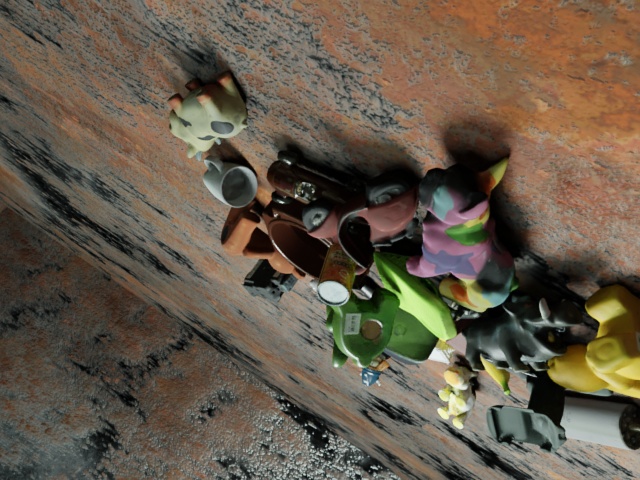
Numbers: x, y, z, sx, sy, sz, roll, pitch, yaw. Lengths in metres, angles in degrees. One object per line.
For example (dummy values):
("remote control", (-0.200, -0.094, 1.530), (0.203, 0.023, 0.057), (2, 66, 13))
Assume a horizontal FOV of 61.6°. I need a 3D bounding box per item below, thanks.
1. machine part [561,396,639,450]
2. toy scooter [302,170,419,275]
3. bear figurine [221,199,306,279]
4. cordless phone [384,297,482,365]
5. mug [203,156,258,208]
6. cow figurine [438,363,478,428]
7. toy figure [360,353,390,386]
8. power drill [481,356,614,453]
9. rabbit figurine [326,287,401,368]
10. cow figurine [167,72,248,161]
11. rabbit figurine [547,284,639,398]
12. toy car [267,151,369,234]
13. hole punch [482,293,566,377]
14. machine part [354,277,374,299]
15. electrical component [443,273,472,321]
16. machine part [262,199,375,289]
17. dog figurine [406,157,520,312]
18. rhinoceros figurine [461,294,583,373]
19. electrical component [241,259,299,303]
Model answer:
("machine part", (0.491, 0.328, 0.979), (0.079, 0.079, 0.243), (44, 155, -17))
("toy scooter", (0.074, -0.019, 0.810), (0.184, 0.075, 0.135), (-19, 108, 19))
("bear figurine", (-0.106, 0.000, 1.145), (0.196, 0.120, 0.132), (18, 118, -23))
("cordless phone", (0.205, 0.154, 0.960), (0.088, 0.146, 0.184), (48, 147, -21))
("mug", (-0.192, -0.120, 1.057), (0.107, 0.081, 0.109), (20, 158, 50))
("cow figurine", (0.320, 0.335, 1.215), (0.068, 0.098, 0.167), (24, 134, 36))
("toy figure", (0.135, 0.255, 1.213), (0.057, 0.154, 0.064), (43, 155, -21))
("power drill", (0.341, 0.242, 0.874), (0.232, 0.207, 0.085), (-1, 108, 39))
("rabbit figurine", (0.065, 0.144, 0.957), (0.170, 0.121, 0.159), (-143, 47, -73))
("cow figurine", (-0.193, -0.203, 0.911), (0.195, 0.085, 0.127), (5, 135, 47))
("rabbit figurine", (0.402, 0.159, 0.747), (0.162, 0.122, 0.173), (20, 139, -17))
("toy car", (-0.003, -0.077, 0.884), (0.202, 0.053, 0.089), (27, 118, 22))
("hole punch", (0.329, 0.139, 0.865), (0.142, 0.092, 0.115), (18, 121, 39))
("machine part", (0.122, 0.128, 1.147), (0.139, 0.039, 0.084), (41, 163, -16))
("electrical component", (0.231, 0.085, 0.870), (0.045, 0.078, 0.102), (48, 161, 35))
("machine part", (-0.002, -0.003, 1.014), (0.202, 0.087, 0.200), (24, 152, 21))
("dog figurine", (0.207, -0.010, 0.713), (0.192, 0.108, 0.219), (33, 153, 8))
("rhinoceros figurine", (0.292, 0.136, 0.781), (0.073, 0.112, 0.190), (6, 159, -29))
("electrical component", (-0.107, 0.085, 1.270), (0.134, 0.115, 0.058), (6, 144, 50))
